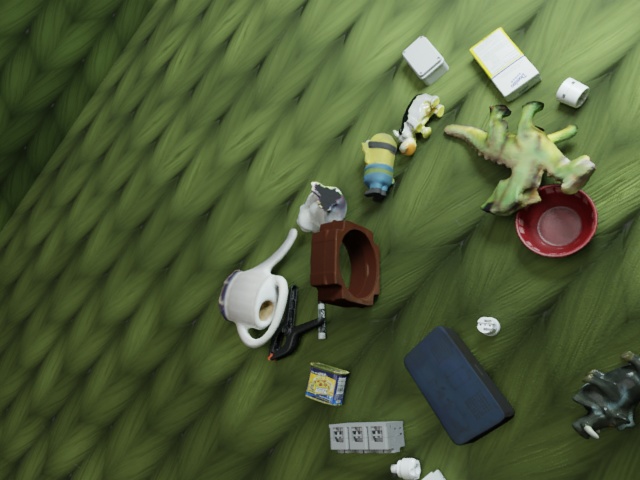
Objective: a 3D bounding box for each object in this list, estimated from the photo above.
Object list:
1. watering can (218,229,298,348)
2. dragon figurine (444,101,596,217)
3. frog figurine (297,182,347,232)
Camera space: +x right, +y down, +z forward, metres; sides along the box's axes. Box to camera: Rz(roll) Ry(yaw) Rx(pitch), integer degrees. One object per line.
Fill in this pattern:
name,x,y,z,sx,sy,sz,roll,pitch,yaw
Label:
watering can,-0.174,0.130,1.485,0.224,0.103,0.352,4,73,37
dragon figurine,0.417,-0.171,1.151,0.410,0.121,0.245,5,69,53
frog figurine,0.004,-0.073,1.448,0.139,0.124,0.156,51,142,26
